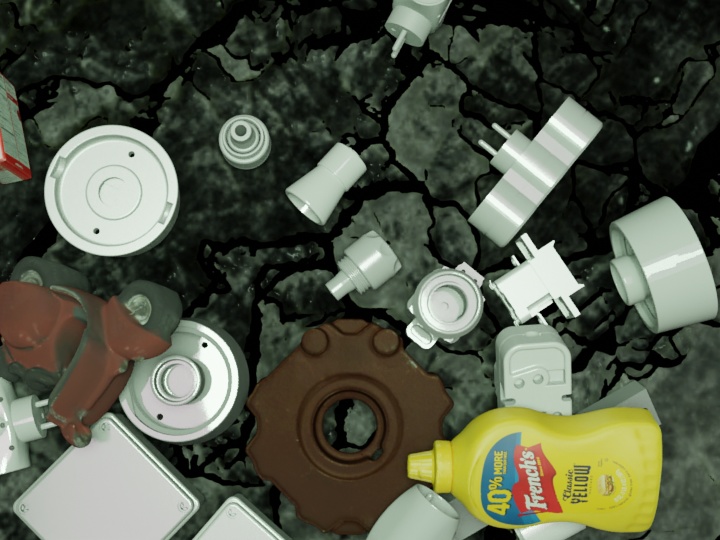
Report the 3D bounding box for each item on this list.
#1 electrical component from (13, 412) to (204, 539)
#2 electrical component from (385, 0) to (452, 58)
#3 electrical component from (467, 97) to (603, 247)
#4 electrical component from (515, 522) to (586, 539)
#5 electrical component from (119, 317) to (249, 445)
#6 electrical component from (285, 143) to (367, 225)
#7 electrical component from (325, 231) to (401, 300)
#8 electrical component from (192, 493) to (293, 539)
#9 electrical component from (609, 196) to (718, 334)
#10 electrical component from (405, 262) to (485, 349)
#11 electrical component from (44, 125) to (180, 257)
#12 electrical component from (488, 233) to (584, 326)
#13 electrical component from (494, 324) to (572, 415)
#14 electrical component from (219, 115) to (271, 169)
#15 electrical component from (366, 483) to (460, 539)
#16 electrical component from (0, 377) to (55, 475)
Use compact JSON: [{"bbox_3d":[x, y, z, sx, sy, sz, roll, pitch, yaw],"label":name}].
[{"bbox_3d":[-0.202,0.190,0.875,0.109,0.056,0.108,44,85,3],"label":"electrical component"},{"bbox_3d":[0.047,-0.217,0.915,0.043,0.077,0.079,28,84,1],"label":"electrical component"},{"bbox_3d":[0.136,-0.094,0.916,0.074,0.052,0.138,39,84,3],"label":"electrical component"},{"bbox_3d":[0.167,0.198,0.889,0.081,0.043,0.043,-27,85,-4],"label":"electrical component"},{"bbox_3d":[-0.148,0.091,0.885,0.108,0.060,0.108,0,84,-1],"label":"electrical component"},{"bbox_3d":[-0.026,-0.076,0.917,0.044,0.044,0.065,41,80,3],"label":"electrical component"},{"bbox_3d":[0.000,0.000,0.907,0.062,0.043,0.043,-38,86,-4],"label":"electrical component"},{"bbox_3d":[-0.097,0.256,0.871,0.109,0.056,0.108,41,84,3],"label":"electrical component"},{"bbox_3d":[0.241,0.000,0.883,0.060,0.108,0.108,-21,85,3],"label":"electrical component"},{"bbox_3d":[0.072,0.029,0.899,0.058,0.057,0.078,40,84,3],"label":"electrical component"},{"bbox_3d":[-0.202,-0.062,0.901,0.108,0.060,0.108,0,84,-2],"label":"electrical component"},{"bbox_3d":[0.147,0.013,0.910,0.064,0.042,0.081,-33,85,-3],"label":"electrical component"},{"bbox_3d":[0.141,0.095,0.884,0.054,0.059,0.095,-4,105,0],"label":"electrical component"},{"bbox_3d":[-0.098,-0.110,0.907,0.043,0.062,0.043,0,84,-1],"label":"electrical component"},{"bbox_3d":[0.050,0.218,0.851,0.079,0.043,0.077,33,97,-37],"label":"electrical component"},{"bbox_3d":[-0.284,0.126,0.887,0.079,0.043,0.077,-15,84,-3],"label":"electrical component"}]
